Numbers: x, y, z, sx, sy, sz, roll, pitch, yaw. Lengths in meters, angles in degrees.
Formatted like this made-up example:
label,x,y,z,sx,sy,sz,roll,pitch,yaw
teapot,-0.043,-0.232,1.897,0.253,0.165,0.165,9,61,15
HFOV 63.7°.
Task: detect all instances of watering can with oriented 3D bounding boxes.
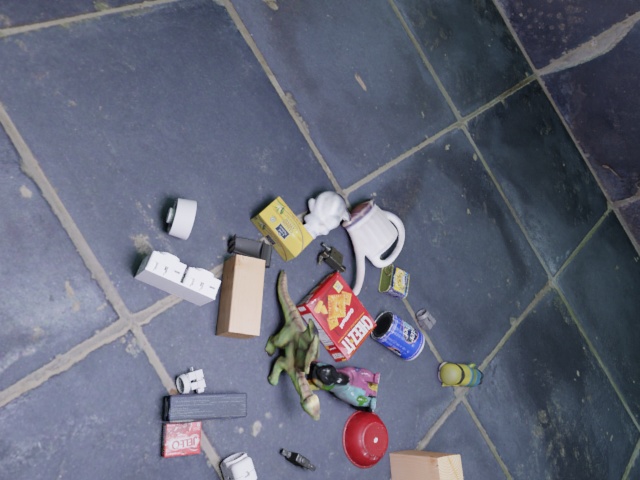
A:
label,x,y,z,sx,sy,sz,roll,pitch,yaw
watering can,0.155,0.004,1.685,0.223,0.102,0.354,51,53,-7

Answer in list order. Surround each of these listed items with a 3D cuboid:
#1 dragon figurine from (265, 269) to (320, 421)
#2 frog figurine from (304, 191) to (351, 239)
label,x,y,z,sx,sy,sz,roll,pitch,yaw
dragon figurine,-0.052,0.264,1.375,0.122,0.240,0.415,1,75,-29
frog figurine,0.005,-0.081,1.615,0.161,0.119,0.139,-25,56,-28
